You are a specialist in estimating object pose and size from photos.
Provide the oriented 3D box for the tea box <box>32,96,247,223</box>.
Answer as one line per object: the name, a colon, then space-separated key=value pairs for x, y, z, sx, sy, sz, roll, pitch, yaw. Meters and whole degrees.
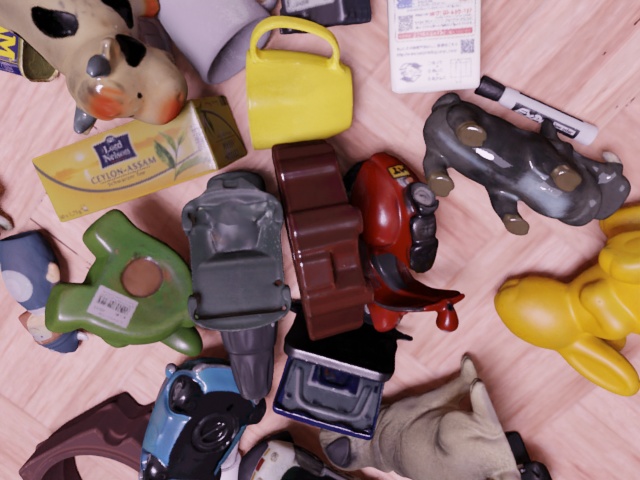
tea box: x=-0.169 y=-0.080 z=0.520 sx=0.170 sy=0.098 sz=0.068 roll=-15 pitch=105 yaw=14

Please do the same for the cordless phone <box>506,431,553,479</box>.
cordless phone: x=0.175 y=0.291 z=0.545 sx=0.147 sy=0.184 sz=0.088 roll=-16 pitch=100 yaw=13

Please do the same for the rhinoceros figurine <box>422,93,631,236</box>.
rhinoceros figurine: x=0.178 y=-0.062 z=0.471 sx=0.190 sy=0.112 sz=0.073 roll=21 pitch=126 yaw=-5

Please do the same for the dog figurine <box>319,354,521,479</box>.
dog figurine: x=0.091 y=0.217 z=0.545 sx=0.191 sy=0.172 sz=0.121 roll=-21 pitch=93 yaw=7

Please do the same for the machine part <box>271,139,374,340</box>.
machine part: x=-0.001 y=-0.001 z=0.480 sx=0.056 sy=0.179 sz=0.179 roll=-12 pitch=106 yaw=-5

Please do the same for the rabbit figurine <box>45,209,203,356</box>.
rabbit figurine: x=-0.188 y=0.054 z=0.556 sx=0.159 sy=0.170 sz=0.121 roll=19 pitch=70 yaw=-24

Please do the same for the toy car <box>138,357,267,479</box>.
toy car: x=-0.139 y=0.193 z=0.598 sx=0.109 sy=0.103 sz=0.161 roll=24 pitch=97 yaw=-34

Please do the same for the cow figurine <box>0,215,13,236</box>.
cow figurine: x=-0.396 y=0.013 z=0.593 sx=0.068 sy=0.098 sz=0.167 roll=31 pitch=91 yaw=4

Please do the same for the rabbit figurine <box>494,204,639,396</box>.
rabbit figurine: x=0.260 y=0.059 z=0.511 sx=0.173 sy=0.122 sz=0.162 roll=-19 pitch=114 yaw=28

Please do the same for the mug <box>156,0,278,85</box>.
mug: x=-0.098 y=-0.214 z=0.479 sx=0.107 sy=0.081 sz=0.109 roll=45 pitch=87 yaw=-2

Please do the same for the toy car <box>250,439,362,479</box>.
toy car: x=0.007 y=0.293 z=0.607 sx=0.201 sy=0.056 sz=0.073 roll=39 pitch=70 yaw=-27

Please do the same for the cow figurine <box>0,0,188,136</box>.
cow figurine: x=-0.188 y=-0.162 z=0.419 sx=0.195 sy=0.127 sz=0.085 roll=37 pitch=130 yaw=-4

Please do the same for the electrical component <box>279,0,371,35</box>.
electrical component: x=0.015 y=-0.218 z=0.449 sx=0.119 sy=0.048 sz=0.074 roll=1 pitch=109 yaw=38

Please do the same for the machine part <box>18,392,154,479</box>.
machine part: x=-0.247 y=0.308 z=0.662 sx=0.201 sy=0.087 sz=0.201 roll=-31 pitch=101 yaw=15

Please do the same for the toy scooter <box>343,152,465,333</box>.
toy scooter: x=0.078 y=0.015 z=0.498 sx=0.075 sy=0.135 sz=0.183 roll=-14 pitch=113 yaw=-28

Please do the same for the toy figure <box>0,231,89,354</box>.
toy figure: x=-0.317 y=0.067 z=0.611 sx=0.064 sy=0.058 sz=0.154 roll=8 pitch=116 yaw=47

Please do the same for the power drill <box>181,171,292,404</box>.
power drill: x=-0.065 y=0.041 z=0.477 sx=0.086 sy=0.207 sz=0.232 roll=-6 pitch=83 yaw=-1

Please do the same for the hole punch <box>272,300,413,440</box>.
hole punch: x=0.017 y=0.129 z=0.550 sx=0.142 sy=0.116 sz=0.092 roll=12 pitch=111 yaw=8

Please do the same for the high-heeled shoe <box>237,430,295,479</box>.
high-heeled shoe: x=-0.017 y=0.346 z=0.667 sx=0.248 sy=0.086 sz=0.145 roll=45 pitch=77 yaw=-25
